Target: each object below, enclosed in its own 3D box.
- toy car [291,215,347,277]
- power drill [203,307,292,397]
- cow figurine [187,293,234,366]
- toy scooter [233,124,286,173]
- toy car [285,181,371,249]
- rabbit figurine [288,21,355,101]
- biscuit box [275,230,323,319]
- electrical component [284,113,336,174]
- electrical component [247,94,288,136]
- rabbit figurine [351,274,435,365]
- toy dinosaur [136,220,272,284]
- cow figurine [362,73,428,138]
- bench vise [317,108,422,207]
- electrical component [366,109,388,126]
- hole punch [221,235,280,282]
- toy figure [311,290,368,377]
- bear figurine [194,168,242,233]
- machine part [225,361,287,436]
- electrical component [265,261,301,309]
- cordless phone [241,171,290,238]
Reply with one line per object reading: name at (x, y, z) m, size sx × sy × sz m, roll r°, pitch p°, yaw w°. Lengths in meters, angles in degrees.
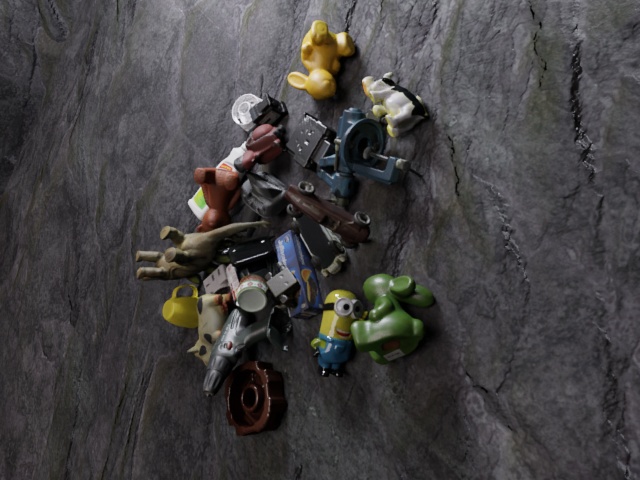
toy car at (-0.003, -0.004, 1.238) m, size 0.073 × 0.056 × 0.202 m, roll -42°, pitch 55°, yaw 18°
power drill at (-0.170, 0.250, 1.265) m, size 0.207 × 0.086 × 0.232 m, roll -29°, pitch 32°, yaw 30°
cow figurine at (-0.285, 0.236, 1.401) m, size 0.127 × 0.085 × 0.194 m, roll -4°, pitch 90°, yaw 32°
toy scooter at (-0.136, -0.244, 1.369) m, size 0.135 × 0.075 × 0.184 m, roll -20°, pitch 30°, yaw 36°
toy car at (0.015, -0.051, 1.155) m, size 0.089 × 0.202 × 0.053 m, roll -57°, pitch 5°, yaw 47°
rabbit figurine at (-0.006, -0.414, 1.303) m, size 0.162 × 0.122 × 0.173 m, roll -20°, pitch 67°, yaw 43°
biscuit box at (-0.050, 0.080, 1.253) m, size 0.059 × 0.062 × 0.203 m, roll -32°, pitch 60°, yaw 31°
electrical component at (-0.014, -0.231, 1.306) m, size 0.134 × 0.058 × 0.114 m, roll 42°, pitch 110°, yaw 41°
electrical component at (-0.151, -0.329, 1.445) m, size 0.119 × 0.074 × 0.048 m, roll -38°, pitch 57°, yaw 32°
rabbit figurine at (0.132, 0.128, 1.044) m, size 0.159 × 0.121 × 0.170 m, roll -34°, pitch 43°, yaw 27°
toy dinosaur at (-0.334, 0.033, 1.428) m, size 0.472 × 0.198 × 0.105 m, roll -24°, pitch 63°, yaw 36°
cow figurine at (0.158, -0.304, 1.155) m, size 0.098 × 0.068 × 0.167 m, roll -27°, pitch 60°, yaw 0°
bench vise at (0.091, -0.162, 1.152) m, size 0.241 × 0.129 × 0.223 m, roll 27°, pitch 103°, yaw 46°
electrical component at (0.122, -0.259, 1.213) m, size 0.094 × 0.021 × 0.063 m, roll 25°, pitch 97°, yaw 42°
hole punch at (-0.161, 0.055, 1.326) m, size 0.142 × 0.092 × 0.116 m, roll -21°, pitch 28°, yaw -5°
toy figure at (0.033, 0.194, 1.137) m, size 0.089 × 0.082 × 0.180 m, roll 15°, pitch 92°, yaw 41°
bear figurine at (-0.276, -0.091, 1.430) m, size 0.120 × 0.132 × 0.195 m, roll 14°, pitch 99°, yaw 2°
machine part at (-0.156, 0.374, 1.276) m, size 0.179 × 0.056 × 0.179 m, roll -14°, pitch 69°, yaw 40°
electrical component at (-0.086, 0.106, 1.208) m, size 0.078 × 0.045 × 0.102 m, roll -40°, pitch 52°, yaw -9°
cordless phone at (-0.156, -0.075, 1.392) m, size 0.147 × 0.088 × 0.184 m, roll 38°, pitch 116°, yaw 40°
